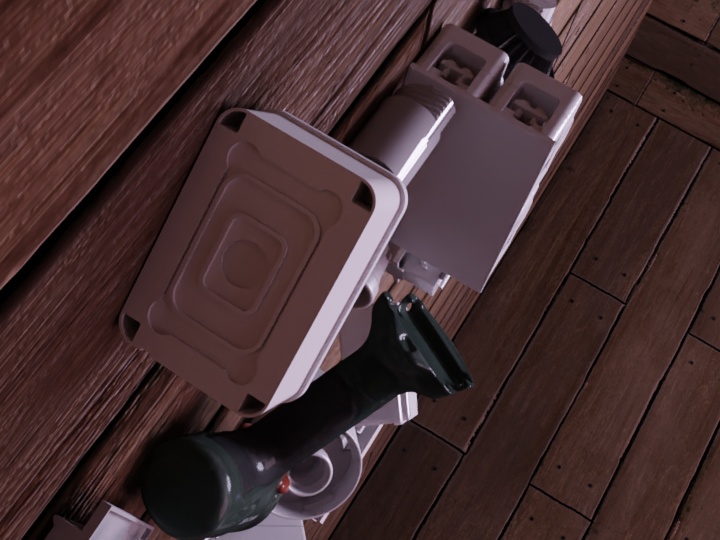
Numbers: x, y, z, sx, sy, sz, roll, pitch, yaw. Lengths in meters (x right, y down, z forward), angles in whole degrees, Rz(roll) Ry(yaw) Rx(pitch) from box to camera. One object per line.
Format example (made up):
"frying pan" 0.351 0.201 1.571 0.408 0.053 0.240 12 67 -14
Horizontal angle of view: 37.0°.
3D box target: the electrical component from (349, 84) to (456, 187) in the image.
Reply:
"electrical component" 0.026 -0.085 0.667 0.081 0.043 0.043 -55 170 -28

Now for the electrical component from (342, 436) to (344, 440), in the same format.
"electrical component" -0.038 0.140 1.009 0.045 0.055 0.045 -57 171 -14

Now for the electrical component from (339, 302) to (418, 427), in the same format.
"electrical component" 0.016 0.085 0.975 0.109 0.056 0.108 34 50 -81

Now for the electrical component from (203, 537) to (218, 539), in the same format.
"electrical component" -0.107 0.178 0.811 0.046 0.040 0.040 -32 152 -61

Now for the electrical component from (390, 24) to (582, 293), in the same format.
"electrical component" 0.077 -0.077 0.773 0.060 0.105 0.186 -54 170 -31

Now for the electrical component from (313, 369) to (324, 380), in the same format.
"electrical component" -0.044 0.115 0.923 0.065 0.047 0.077 -61 171 13

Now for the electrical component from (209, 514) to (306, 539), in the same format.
"electrical component" -0.095 0.211 0.898 0.075 0.083 0.047 -105 -151 -44

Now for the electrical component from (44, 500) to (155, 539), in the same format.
"electrical component" -0.131 0.169 0.560 0.078 0.063 0.121 -57 171 -16

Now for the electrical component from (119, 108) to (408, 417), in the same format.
"electrical component" -0.039 -0.005 0.457 0.113 0.078 0.057 -61 168 12

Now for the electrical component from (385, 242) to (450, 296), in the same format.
"electrical component" 0.076 -0.042 1.023 0.121 0.063 0.078 -58 171 -10

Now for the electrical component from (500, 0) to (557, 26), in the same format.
"electrical component" 0.134 -0.204 0.878 0.043 0.043 0.081 -52 169 -39

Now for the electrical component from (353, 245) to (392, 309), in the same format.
"electrical component" 0.000 0.000 0.819 0.046 0.040 0.040 -61 174 -38

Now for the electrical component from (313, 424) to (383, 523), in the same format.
"electrical component" -0.041 0.179 1.076 0.121 0.079 0.063 -57 142 -16

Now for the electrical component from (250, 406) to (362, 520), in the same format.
"electrical component" -0.047 0.147 0.857 0.099 0.099 0.064 -61 -158 12
